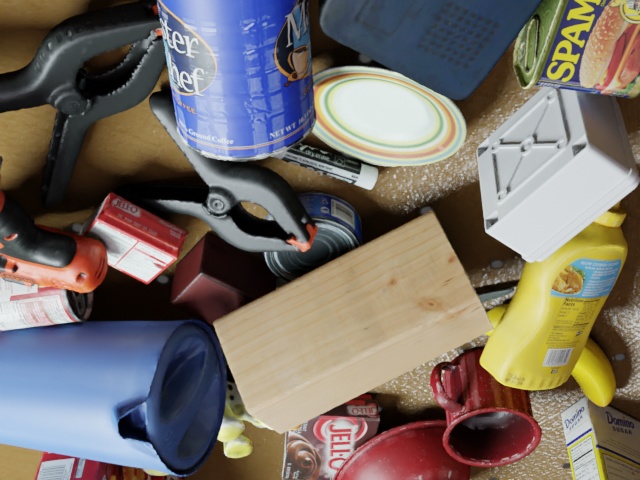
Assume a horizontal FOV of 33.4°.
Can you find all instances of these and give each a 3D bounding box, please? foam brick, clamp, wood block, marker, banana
[{"bbox_3d":[-0.084,0.041,0.942,0.078,0.053,0.051,29,127,-23],"label":"foam brick"},{"bbox_3d":[-0.087,-0.034,0.864,0.171,0.039,0.120,36,135,-7],"label":"clamp"},{"bbox_3d":[0.028,0.072,0.896,0.206,0.090,0.090,-27,153,6],"label":"wood block"},{"bbox_3d":[-0.011,-0.067,0.861,0.121,0.020,0.020,17,132,-14],"label":"marker"},{"bbox_3d":[-0.185,-0.105,0.799,0.210,0.036,0.164,-29,147,11],"label":"clamp"},{"bbox_3d":[0.225,0.104,1.014,0.197,0.037,0.070,29,145,-23],"label":"banana"}]

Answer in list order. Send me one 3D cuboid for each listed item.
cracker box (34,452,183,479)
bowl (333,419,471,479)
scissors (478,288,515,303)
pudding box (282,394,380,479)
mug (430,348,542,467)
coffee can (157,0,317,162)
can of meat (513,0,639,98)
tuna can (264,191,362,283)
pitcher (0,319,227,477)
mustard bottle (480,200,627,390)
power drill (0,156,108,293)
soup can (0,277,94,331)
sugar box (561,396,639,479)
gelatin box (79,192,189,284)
[{"bbox_3d":[-0.205,0.256,1.074,0.072,0.164,0.213,-8,133,11],"label":"cracker box"},{"bbox_3d":[0.096,0.259,1.116,0.162,0.055,0.162,-13,136,-13],"label":"bowl"},{"bbox_3d":[0.082,0.086,1.008,0.202,0.016,0.096,-4,132,6],"label":"scissors"},{"bbox_3d":[0.009,0.205,1.107,0.090,0.039,0.113,4,134,-5],"label":"pudding box"},{"bbox_3d":[0.152,0.155,1.028,0.117,0.081,0.093,26,129,-23],"label":"mug"},{"bbox_3d":[-0.057,-0.140,0.728,0.103,0.103,0.140,-2,131,2],"label":"coffee can"},{"bbox_3d":[0.192,-0.152,0.748,0.084,0.057,0.102,6,128,-9],"label":"can of meat"},{"bbox_3d":[-0.006,0.001,0.916,0.086,0.033,0.086,0,133,0],"label":"tuna can"},{"bbox_3d":[-0.210,0.131,0.963,0.243,0.145,0.149,1,147,23],"label":"pitcher"},{"bbox_3d":[0.210,0.035,0.906,0.096,0.058,0.192,3,118,-36],"label":"mustard bottle"},{"bbox_3d":[-0.276,-0.019,0.826,0.184,0.057,0.187,10,163,15],"label":"power drill"},{"bbox_3d":[-0.259,0.044,0.937,0.102,0.068,0.068,-8,133,8],"label":"soup can"},{"bbox_3d":[0.295,0.247,1.050,0.093,0.176,0.048,27,126,-22],"label":"sugar box"},{"bbox_3d":[-0.158,-0.001,0.892,0.073,0.030,0.089,28,154,-15],"label":"gelatin box"}]
